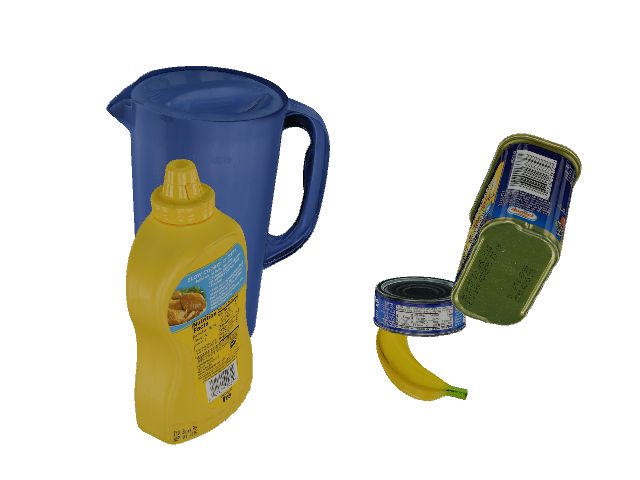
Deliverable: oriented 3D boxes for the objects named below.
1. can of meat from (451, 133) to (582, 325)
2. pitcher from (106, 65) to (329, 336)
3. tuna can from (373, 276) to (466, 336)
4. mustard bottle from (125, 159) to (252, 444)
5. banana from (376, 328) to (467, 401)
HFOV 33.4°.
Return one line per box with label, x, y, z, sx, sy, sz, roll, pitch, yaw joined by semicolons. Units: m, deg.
can of meat;0.128;-0.004;0.706;0.057;0.083;0.102;20;-42;4
pitcher;-0.093;-0.022;0.938;0.149;0.243;0.144;25;33;32
tuna can;0.092;0.059;0.983;0.086;0.034;0.086;1;13;0
mustard bottle;-0.087;0.036;0.713;0.058;0.192;0.096;20;35;31
banana;0.100;0.135;1.236;0.069;0.037;0.198;7;23;-21
